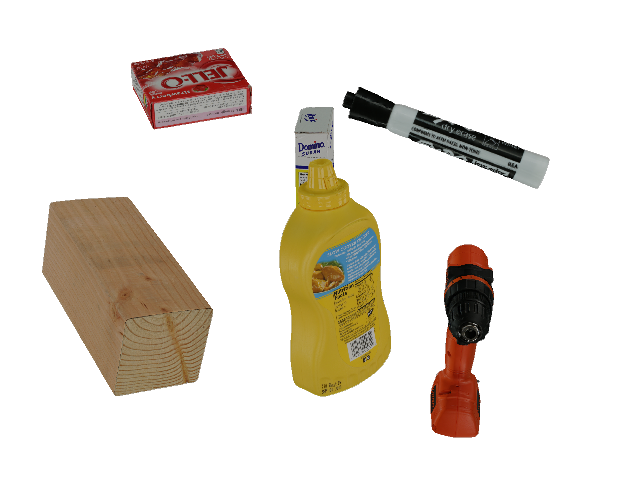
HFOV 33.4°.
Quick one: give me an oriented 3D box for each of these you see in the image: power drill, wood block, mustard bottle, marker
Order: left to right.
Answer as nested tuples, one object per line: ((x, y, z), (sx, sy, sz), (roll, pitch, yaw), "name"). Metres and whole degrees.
((-0.196, 0.048, 1.056), (0.090, 0.091, 0.206), (-6, 35, -33), "wood block")
((0.010, 0.025, 0.872), (0.096, 0.191, 0.058), (-27, 32, -37), "mustard bottle")
((0.070, -0.059, 0.608), (0.121, 0.020, 0.020), (21, 2, 5), "marker")
((0.156, 0.118, 1.164), (0.057, 0.188, 0.184), (7, 24, 6), "power drill")

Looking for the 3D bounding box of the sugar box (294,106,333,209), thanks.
((-0.006, -0.060, 1.253), (0.048, 0.176, 0.093), (-1, 25, 5), "sugar box")

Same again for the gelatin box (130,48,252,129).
((-0.111, -0.131, 0.914), (0.089, 0.030, 0.073), (-12, 40, -17), "gelatin box")
